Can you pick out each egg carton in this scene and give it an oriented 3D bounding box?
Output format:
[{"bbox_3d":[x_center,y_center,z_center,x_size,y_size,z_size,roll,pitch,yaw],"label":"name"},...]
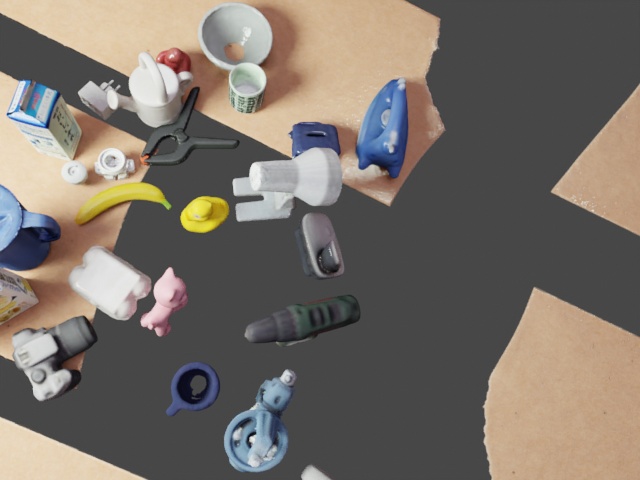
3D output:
[{"bbox_3d":[-0.422,0.087,1.152,0.150,0.069,0.107,33,74,-3],"label":"egg carton"}]

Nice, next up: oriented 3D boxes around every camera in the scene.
[{"bbox_3d":[-0.496,0.215,1.094,0.137,0.100,0.143,-28,85,-15],"label":"camera"}]

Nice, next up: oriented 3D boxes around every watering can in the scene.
[{"bbox_3d":[-0.347,-0.311,1.185,0.101,0.194,0.173,42,74,0],"label":"watering can"}]

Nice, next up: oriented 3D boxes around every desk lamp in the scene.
[{"bbox_3d":[-0.071,-0.112,1.186,0.203,0.213,0.118,-7,80,-12],"label":"desk lamp"}]

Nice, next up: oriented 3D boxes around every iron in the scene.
[{"bbox_3d":[0.163,-0.281,1.304,0.119,0.141,0.258,13,76,-8],"label":"iron"}]

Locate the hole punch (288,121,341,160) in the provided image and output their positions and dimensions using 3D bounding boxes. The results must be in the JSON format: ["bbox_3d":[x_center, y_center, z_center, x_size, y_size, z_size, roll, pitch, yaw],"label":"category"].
[{"bbox_3d":[-0.013,-0.220,1.284,0.109,0.091,0.101,-1,78,-11],"label":"hole punch"}]

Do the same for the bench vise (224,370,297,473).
[{"bbox_3d":[-0.111,0.343,1.080,0.121,0.219,0.207,12,76,-8],"label":"bench vise"}]

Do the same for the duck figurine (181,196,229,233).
[{"bbox_3d":[-0.243,-0.062,1.209,0.105,0.086,0.077,-20,83,-14],"label":"duck figurine"}]

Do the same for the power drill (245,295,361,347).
[{"bbox_3d":[-0.041,0.166,1.137,0.230,0.208,0.075,-14,81,-13],"label":"power drill"}]

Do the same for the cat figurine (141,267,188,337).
[{"bbox_3d":[-0.308,0.124,1.141,0.067,0.117,0.128,28,75,-4],"label":"cat figurine"}]

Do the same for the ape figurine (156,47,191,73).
[{"bbox_3d":[-0.320,-0.393,1.260,0.076,0.092,0.078,-34,86,-15],"label":"ape figurine"}]

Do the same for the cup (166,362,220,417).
[{"bbox_3d":[-0.252,0.298,1.127,0.092,0.095,0.118,43,74,1],"label":"cup"}]

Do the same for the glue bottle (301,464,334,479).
[{"bbox_3d":[0.012,0.475,1.101,0.078,0.173,0.037,32,74,-3],"label":"glue bottle"}]

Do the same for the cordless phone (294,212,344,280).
[{"bbox_3d":[0.011,0.004,1.192,0.094,0.185,0.147,-17,82,-13],"label":"cordless phone"}]

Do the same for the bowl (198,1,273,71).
[{"bbox_3d":[-0.193,-0.449,1.305,0.167,0.074,0.167,2,78,-10],"label":"bowl"}]
